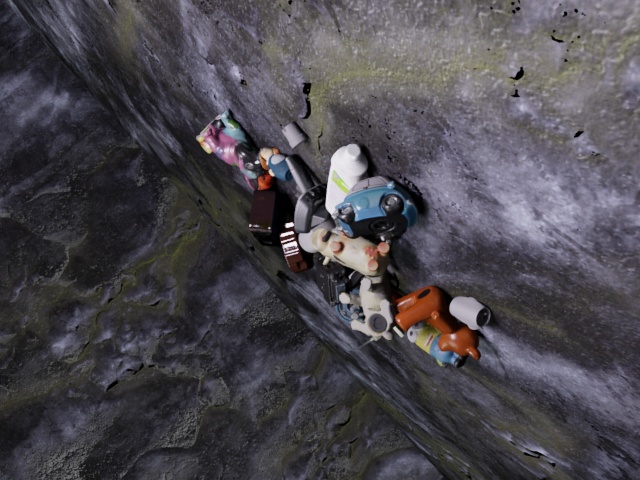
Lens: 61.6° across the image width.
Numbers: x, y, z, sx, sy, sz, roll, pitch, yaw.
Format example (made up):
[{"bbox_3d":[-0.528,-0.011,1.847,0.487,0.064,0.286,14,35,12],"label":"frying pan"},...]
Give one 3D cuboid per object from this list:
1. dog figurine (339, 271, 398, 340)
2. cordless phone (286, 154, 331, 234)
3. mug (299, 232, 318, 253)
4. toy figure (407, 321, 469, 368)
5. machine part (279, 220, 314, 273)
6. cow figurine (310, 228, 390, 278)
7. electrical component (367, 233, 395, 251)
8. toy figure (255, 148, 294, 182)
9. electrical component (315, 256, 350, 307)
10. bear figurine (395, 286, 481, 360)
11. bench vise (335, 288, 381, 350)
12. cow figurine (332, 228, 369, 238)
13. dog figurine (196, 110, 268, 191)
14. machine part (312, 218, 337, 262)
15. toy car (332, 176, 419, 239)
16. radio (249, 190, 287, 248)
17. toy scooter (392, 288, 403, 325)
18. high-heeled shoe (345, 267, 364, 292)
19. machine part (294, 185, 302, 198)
[{"bbox_3d":[0.157,0.157,1.364,0.190,0.121,0.172,-14,-100,-61],"label":"dog figurine"},{"bbox_3d":[-0.038,-0.117,1.273,0.089,0.146,0.184,-29,94,32],"label":"cordless phone"},{"bbox_3d":[-0.003,-0.005,1.551,0.109,0.081,0.107,51,158,4],"label":"mug"},{"bbox_3d":[0.311,0.277,1.430,0.180,0.082,0.089,29,156,41],"label":"toy figure"},{"bbox_3d":[-0.069,0.017,1.656,0.179,0.056,0.179,-16,-90,-76],"label":"machine part"},{"bbox_3d":[0.066,0.024,1.222,0.195,0.085,0.127,23,162,21],"label":"cow figurine"},{"bbox_3d":[0.137,-0.016,1.202,0.078,0.045,0.102,49,164,-16],"label":"electrical component"},{"bbox_3d":[-0.115,-0.200,1.378,0.155,0.064,0.057,39,129,40],"label":"toy figure"},{"bbox_3d":[0.036,0.119,1.527,0.134,0.058,0.114,-135,32,-57],"label":"electrical component"},{"bbox_3d":[0.280,0.205,1.254,0.195,0.132,0.120,54,-163,-13],"label":"bear figurine"},{"bbox_3d":[0.126,0.247,1.739,0.240,0.129,0.223,-26,-89,-87],"label":"bench vise"},{"bbox_3d":[0.110,0.006,1.304,0.167,0.068,0.098,45,159,3],"label":"cow figurine"},{"bbox_3d":[-0.233,-0.243,1.508,0.219,0.108,0.192,48,164,-17],"label":"dog figurine"},{"bbox_3d":[0.023,-0.021,1.441,0.079,0.079,0.243,33,160,40],"label":"machine part"},{"bbox_3d":[0.105,-0.067,1.031,0.109,0.162,0.103,61,-156,-57],"label":"toy car"},{"bbox_3d":[-0.157,-0.060,1.648,0.073,0.131,0.229,5,168,7],"label":"radio"},{"bbox_3d":[0.200,0.180,1.495,0.184,0.075,0.135,36,172,36],"label":"toy scooter"},{"bbox_3d":[0.073,0.077,1.581,0.145,0.086,0.248,56,162,10],"label":"high-heeled shoe"},{"bbox_3d":[-0.030,-0.094,1.474,0.084,0.039,0.138,35,160,21],"label":"machine part"}]
